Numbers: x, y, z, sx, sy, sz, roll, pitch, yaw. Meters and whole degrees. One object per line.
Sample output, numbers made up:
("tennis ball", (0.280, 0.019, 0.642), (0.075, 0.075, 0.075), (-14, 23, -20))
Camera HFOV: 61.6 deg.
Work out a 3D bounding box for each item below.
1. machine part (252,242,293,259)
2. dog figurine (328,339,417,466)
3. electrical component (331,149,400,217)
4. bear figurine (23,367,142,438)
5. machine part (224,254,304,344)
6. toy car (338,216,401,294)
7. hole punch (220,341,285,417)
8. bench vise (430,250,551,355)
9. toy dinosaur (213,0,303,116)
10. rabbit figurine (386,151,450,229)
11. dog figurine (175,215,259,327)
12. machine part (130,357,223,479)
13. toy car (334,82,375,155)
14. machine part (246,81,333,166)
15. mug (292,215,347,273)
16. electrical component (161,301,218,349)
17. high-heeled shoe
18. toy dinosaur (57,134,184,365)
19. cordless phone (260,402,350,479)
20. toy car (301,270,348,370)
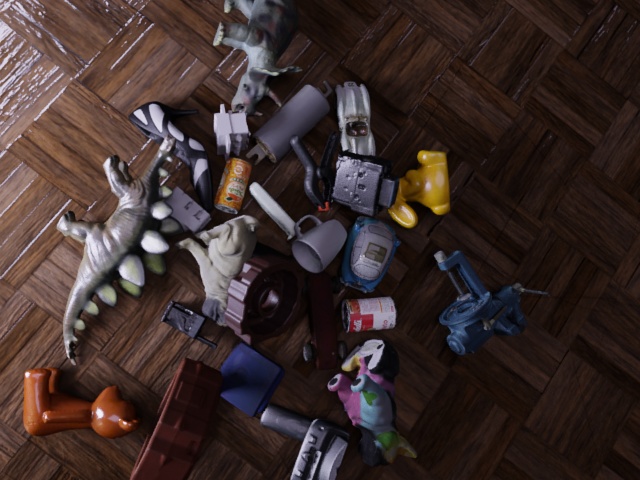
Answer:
("machine part", (-0.125, 0.034, 1.107), (0.139, 0.039, 0.084), (16, 71, -5))
("dog figurine", (0.122, 0.332, 1.067), (0.191, 0.108, 0.219), (-44, 110, -41))
("electrical component", (0.095, -0.115, 1.100), (0.134, 0.058, 0.114), (18, 118, 24))
("bear figurine", (-0.426, 0.296, 0.980), (0.196, 0.120, 0.132), (0, 78, -11))
("machine part", (-0.105, 0.110, 1.027), (0.056, 0.179, 0.179), (23, 76, 35))
("toy car", (0.102, 0.025, 1.112), (0.109, 0.103, 0.161), (23, 77, -4))
("hole punch", (-0.139, 0.270, 1.044), (0.116, 0.092, 0.142), (31, 80, 2))
("bench vise", (0.327, 0.114, 1.126), (0.224, 0.129, 0.240), (-34, 95, -11))
("toy dinosaur", (-0.113, -0.467, 1.147), (0.192, 0.131, 0.404), (18, 75, -19))
("rabbit figurine", (0.188, -0.105, 1.154), (0.173, 0.122, 0.162), (-1, 91, 5))
("dog figurine", (-0.164, 0.061, 1.032), (0.121, 0.172, 0.190), (-33, 102, -55))
("machine part", (-0.248, 0.329, 0.944), (0.087, 0.201, 0.201), (26, 123, -12))
("toy car", (0.076, -0.248, 1.170), (0.073, 0.056, 0.201), (-5, 83, -10))
("machine part", (-0.061, -0.245, 1.138), (0.079, 0.079, 0.243), (44, 77, -1))
("mug", (-0.002, -0.003, 1.106), (0.107, 0.081, 0.109), (-40, 96, -36))
("electrical component", (-0.246, 0.166, 1.049), (0.119, 0.075, 0.047), (27, 79, 0))
("high-heeled shoe", (-0.300, -0.167, 1.088), (0.145, 0.086, 0.248), (-11, 79, -8))
("toy dinosaur", (-0.389, 0.011, 1.018), (0.198, 0.105, 0.471), (35, 96, 3))
("cordless phone", (-0.044, 0.410, 1.054), (0.184, 0.088, 0.146), (21, 78, 5))
("toy car", (0.003, 0.162, 1.100), (0.089, 0.053, 0.202), (-2, 78, -20))
